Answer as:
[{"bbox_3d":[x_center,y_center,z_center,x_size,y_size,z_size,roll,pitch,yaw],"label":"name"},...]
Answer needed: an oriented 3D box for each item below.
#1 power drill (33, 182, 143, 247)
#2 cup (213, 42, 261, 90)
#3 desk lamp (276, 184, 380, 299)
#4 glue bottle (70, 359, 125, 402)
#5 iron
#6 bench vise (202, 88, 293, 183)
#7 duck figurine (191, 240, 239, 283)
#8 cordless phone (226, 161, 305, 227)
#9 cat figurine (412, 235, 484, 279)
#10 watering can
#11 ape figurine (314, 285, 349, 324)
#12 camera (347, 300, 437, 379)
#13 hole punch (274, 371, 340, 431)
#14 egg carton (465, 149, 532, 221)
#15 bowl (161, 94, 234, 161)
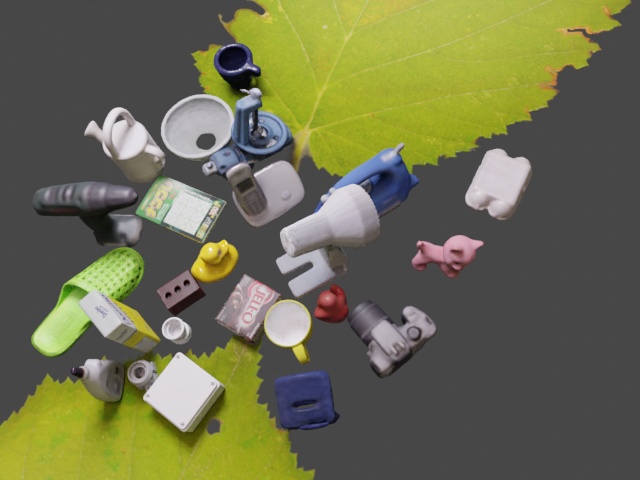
[{"bbox_3d":[-0.448,-0.057,1.174,0.229,0.208,0.075,2,69,7],"label":"power drill"},{"bbox_3d":[-0.182,-0.393,1.341,0.117,0.095,0.092,24,73,14],"label":"cup"},{"bbox_3d":[0.010,0.004,1.101,0.203,0.214,0.117,-29,68,-6],"label":"desk lamp"},{"bbox_3d":[-0.417,0.255,1.067,0.037,0.173,0.078,-2,68,6],"label":"glue bottle"},{"bbox_3d":[0.076,-0.105,1.176,0.258,0.141,0.118,-33,69,-7],"label":"iron"},{"bbox_3d":[-0.152,-0.208,1.197,0.121,0.220,0.207,32,75,17],"label":"bench vise"},{"bbox_3d":[-0.223,0.039,1.180,0.104,0.086,0.077,-35,69,-8],"label":"duck figurine"},{"bbox_3d":[-0.115,-0.117,1.177,0.147,0.185,0.094,-35,69,-8],"label":"cordless phone"},{"bbox_3d":[0.249,0.023,1.121,0.127,0.118,0.067,11,70,10],"label":"cat figurine"},{"bbox_3d":[-0.423,-0.209,1.239,0.172,0.194,0.101,-3,68,5],"label":"watering can"},{"bbox_3d":[0.020,0.124,1.119,0.078,0.092,0.076,-35,69,-8],"label":"ape figurine"},{"bbox_3d":[0.128,0.168,1.086,0.143,0.101,0.136,-39,70,-10],"label":"camera"},{"bbox_3d":[-0.024,0.297,1.055,0.108,0.091,0.101,-10,68,2],"label":"hole punch"},{"bbox_3d":[0.372,-0.115,1.190,0.107,0.069,0.150,24,73,14],"label":"egg carton"},{"bbox_3d":[-0.267,-0.242,1.301,0.167,0.075,0.167,-2,68,5],"label":"bowl"}]
